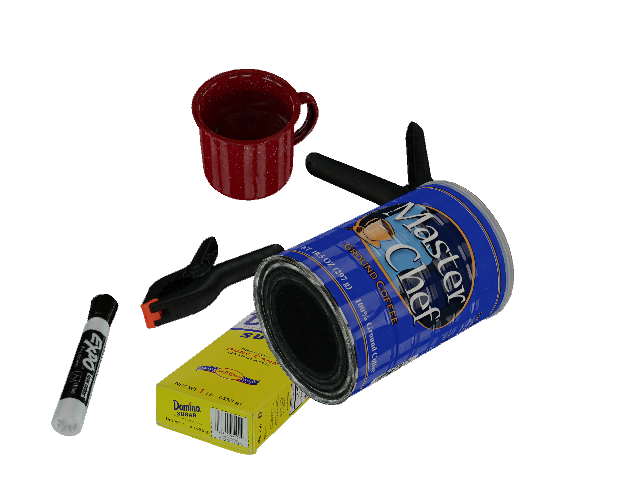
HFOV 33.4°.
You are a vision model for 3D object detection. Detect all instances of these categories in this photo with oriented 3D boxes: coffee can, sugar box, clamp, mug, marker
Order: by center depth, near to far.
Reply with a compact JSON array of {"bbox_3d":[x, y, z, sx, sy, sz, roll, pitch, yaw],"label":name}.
[{"bbox_3d":[-0.153,0.077,0.699,0.020,0.020,0.121,0,37,3],"label":"marker"},{"bbox_3d":[0.042,0.031,0.701,0.140,0.103,0.103,-25,14,-31],"label":"coffee can"},{"bbox_3d":[-0.053,0.113,0.913,0.093,0.048,0.176,14,28,23],"label":"sugar box"},{"bbox_3d":[-0.054,-0.095,0.942,0.117,0.093,0.081,-26,-34,-21],"label":"mug"},{"bbox_3d":[-0.119,0.042,1.152,0.120,0.039,0.171,-5,26,35],"label":"clamp"},{"bbox_3d":[0.091,-0.045,1.164,0.164,0.210,0.036,-15,-36,-28],"label":"clamp"}]
